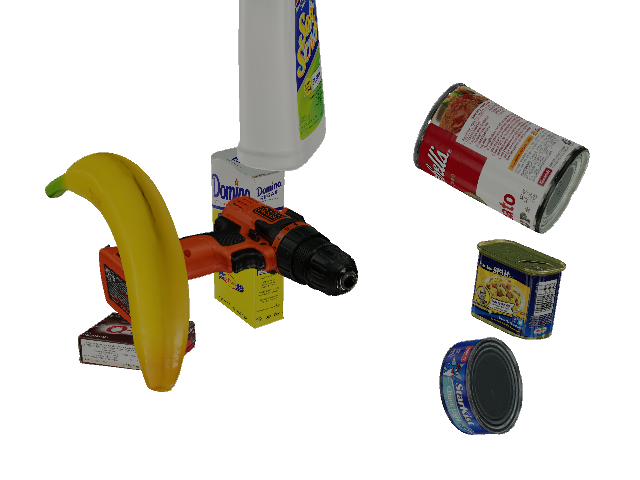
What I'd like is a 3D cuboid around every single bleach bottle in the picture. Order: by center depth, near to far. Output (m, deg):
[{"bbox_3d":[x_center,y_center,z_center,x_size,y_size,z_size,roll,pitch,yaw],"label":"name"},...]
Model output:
[{"bbox_3d":[-0.038,-0.194,0.932,0.068,0.251,0.102,8,32,18],"label":"bleach bottle"}]

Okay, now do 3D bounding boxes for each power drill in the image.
[{"bbox_3d":[-0.084,0.025,0.935,0.187,0.057,0.185,-18,28,-31],"label":"power drill"}]

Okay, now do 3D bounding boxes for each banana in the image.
[{"bbox_3d":[-0.116,0.002,0.656,0.037,0.070,0.198,6,35,-39],"label":"banana"}]

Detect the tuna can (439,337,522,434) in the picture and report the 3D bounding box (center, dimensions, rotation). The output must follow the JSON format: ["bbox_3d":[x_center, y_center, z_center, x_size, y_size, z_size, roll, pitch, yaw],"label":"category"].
[{"bbox_3d":[0.144,0.131,0.955,0.034,0.086,0.085,-12,-8,41],"label":"tuna can"}]

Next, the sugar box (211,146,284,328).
[{"bbox_3d":[-0.079,-0.004,1.155,0.048,0.176,0.093,-17,28,-31],"label":"sugar box"}]

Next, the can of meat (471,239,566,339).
[{"bbox_3d":[0.217,0.055,1.184,0.057,0.084,0.102,-9,22,-36],"label":"can of meat"}]

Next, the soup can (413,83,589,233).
[{"bbox_3d":[0.126,-0.057,0.742,0.102,0.068,0.068,31,13,22],"label":"soup can"}]

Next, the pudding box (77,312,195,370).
[{"bbox_3d":[-0.217,0.120,1.265,0.114,0.039,0.090,3,15,16],"label":"pudding box"}]
